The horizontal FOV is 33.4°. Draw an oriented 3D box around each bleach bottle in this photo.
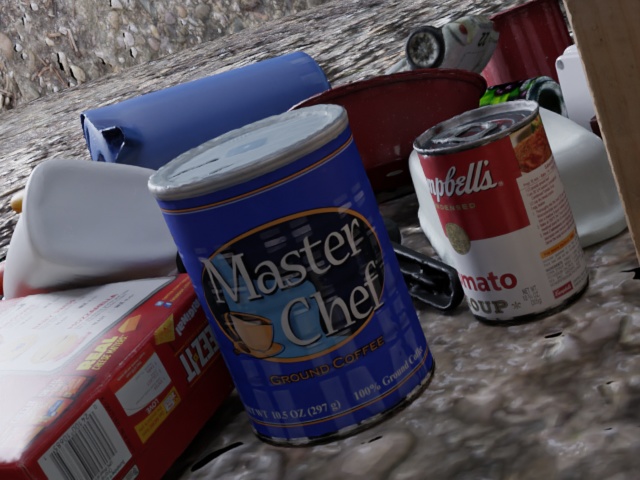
[{"bbox_3d":[-0.173,0.026,0.719,0.102,0.068,0.251,4,-22,-27],"label":"bleach bottle"}]

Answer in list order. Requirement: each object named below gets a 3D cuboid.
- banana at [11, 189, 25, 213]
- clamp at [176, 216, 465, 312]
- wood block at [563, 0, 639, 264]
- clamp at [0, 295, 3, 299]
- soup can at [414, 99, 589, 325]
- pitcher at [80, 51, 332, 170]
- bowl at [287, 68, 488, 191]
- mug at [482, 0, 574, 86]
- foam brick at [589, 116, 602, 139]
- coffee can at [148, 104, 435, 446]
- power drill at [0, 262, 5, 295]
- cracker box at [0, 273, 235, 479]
[{"bbox_3d":[-0.189,-0.036,0.893,0.069,0.037,0.198,-12,11,-38],"label":"banana"},{"bbox_3d":[-0.005,0.001,0.687,0.164,0.036,0.210,6,12,-4],"label":"clamp"},{"bbox_3d":[0.170,-0.058,0.432,0.090,0.206,0.090,-9,20,34],"label":"wood block"},{"bbox_3d":[-0.271,0.095,0.770,0.120,0.039,0.172,-39,24,-5],"label":"clamp"},{"bbox_3d":[0.097,-0.015,0.568,0.068,0.102,0.068,-19,17,6],"label":"soup can"},{"bbox_3d":[-0.109,-0.099,1.078,0.242,0.145,0.149,-22,28,-16],"label":"pitcher"},{"bbox_3d":[0.051,-0.075,0.800,0.162,0.055,0.162,-11,-10,-2],"label":"bowl"},{"bbox_3d":[0.188,-0.163,0.951,0.093,0.081,0.117,-20,1,31],"label":"mug"},{"bbox_3d":[0.221,-0.066,0.670,0.078,0.053,0.051,-3,24,44],"label":"foam brick"},{"bbox_3d":[-0.012,0.016,0.535,0.103,0.140,0.103,-19,16,6],"label":"coffee can"},{"bbox_3d":[-0.273,0.043,0.916,0.188,0.057,0.184,-18,17,9],"label":"power drill"},{"bbox_3d":[-0.165,0.096,0.577,0.214,0.072,0.164,-10,25,34],"label":"cracker box"}]
